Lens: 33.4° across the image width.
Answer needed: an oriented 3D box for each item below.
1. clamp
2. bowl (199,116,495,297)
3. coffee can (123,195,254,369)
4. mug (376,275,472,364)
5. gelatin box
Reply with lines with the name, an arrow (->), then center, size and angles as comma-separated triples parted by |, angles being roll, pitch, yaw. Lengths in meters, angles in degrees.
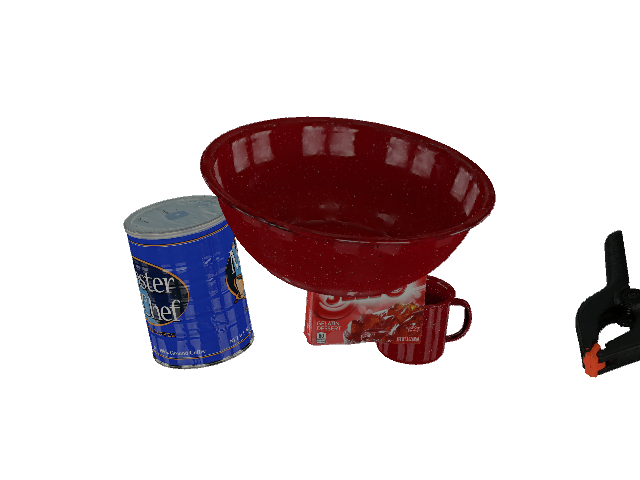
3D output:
clamp -> 0.283, 0.055, 0.990 | 0.171, 0.039, 0.120 | -36, 41, -26
bowl -> 0.012, -0.014, 0.593 | 0.162, 0.055, 0.162 | 6, 27, -3
coffee can -> -0.126, 0.039, 1.032 | 0.103, 0.140, 0.103 | -8, 20, 3
mug -> 0.121, 0.094, 1.264 | 0.117, 0.081, 0.093 | 0, 23, -8
gelatin box -> 0.034, 0.041, 0.809 | 0.089, 0.073, 0.030 | 1, 15, -11
